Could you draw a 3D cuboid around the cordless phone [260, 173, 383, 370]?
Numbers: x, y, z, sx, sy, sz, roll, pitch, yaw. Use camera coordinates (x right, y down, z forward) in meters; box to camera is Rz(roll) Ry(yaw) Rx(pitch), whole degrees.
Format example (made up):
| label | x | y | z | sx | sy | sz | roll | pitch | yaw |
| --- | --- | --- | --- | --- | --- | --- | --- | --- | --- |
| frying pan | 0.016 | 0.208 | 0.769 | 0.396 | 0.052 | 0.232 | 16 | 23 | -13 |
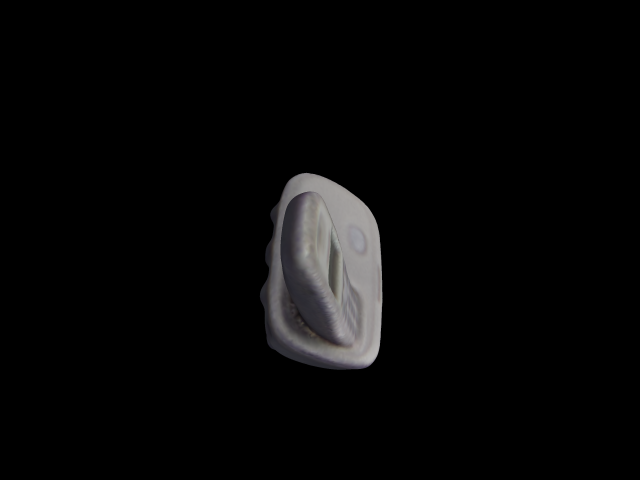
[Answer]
| label | x | y | z | sx | sy | sz | roll | pitch | yaw |
| --- | --- | --- | --- | --- | --- | --- | --- | --- | --- |
| cordless phone | 0.004 | 0.001 | 0.400 | 0.094 | 0.185 | 0.147 | 0 | 61 | 0 |
